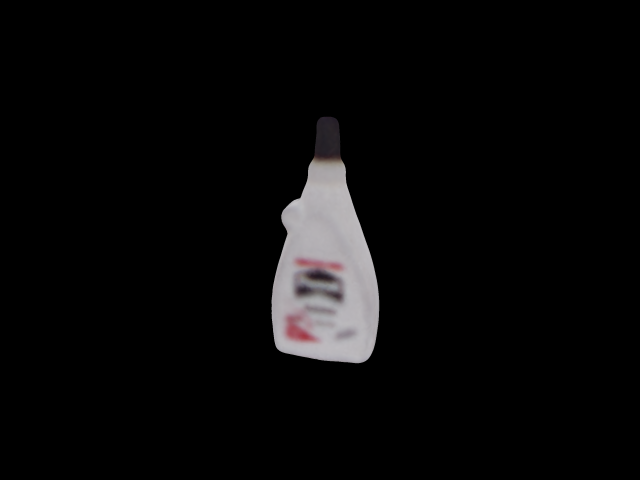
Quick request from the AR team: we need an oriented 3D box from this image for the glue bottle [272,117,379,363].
[{"bbox_3d":[0.004,0.001,0.400,0.078,0.173,0.037,4,20,11],"label":"glue bottle"}]
